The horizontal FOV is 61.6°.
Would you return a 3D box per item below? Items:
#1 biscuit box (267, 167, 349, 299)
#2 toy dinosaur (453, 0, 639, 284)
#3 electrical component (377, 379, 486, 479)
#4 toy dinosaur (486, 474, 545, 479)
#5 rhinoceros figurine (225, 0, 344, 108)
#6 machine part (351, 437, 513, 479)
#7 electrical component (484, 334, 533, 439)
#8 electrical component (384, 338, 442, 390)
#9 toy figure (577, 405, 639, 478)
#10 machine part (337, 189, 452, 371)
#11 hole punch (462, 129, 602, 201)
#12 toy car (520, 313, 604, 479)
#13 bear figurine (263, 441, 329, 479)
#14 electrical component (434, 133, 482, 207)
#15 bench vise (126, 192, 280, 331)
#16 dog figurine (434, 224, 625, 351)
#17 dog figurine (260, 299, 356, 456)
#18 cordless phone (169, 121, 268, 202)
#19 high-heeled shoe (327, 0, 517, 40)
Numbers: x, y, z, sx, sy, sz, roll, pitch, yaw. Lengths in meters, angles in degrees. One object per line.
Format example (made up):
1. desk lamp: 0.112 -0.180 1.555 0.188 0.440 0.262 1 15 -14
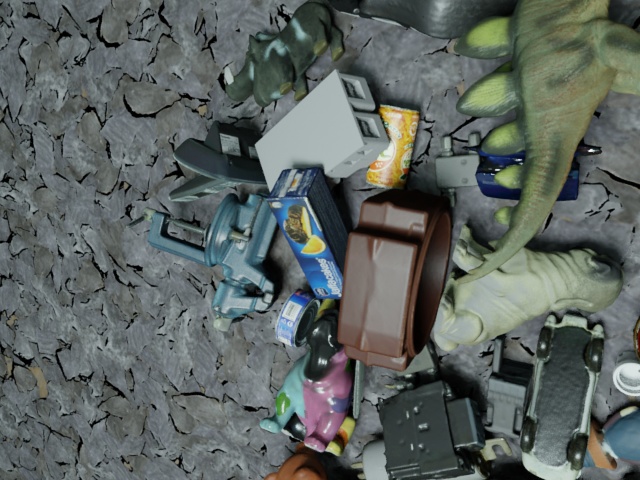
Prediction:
1. biscuit box: -0.002 -0.002 0.731 0.059 0.063 0.202 -1 135 26
2. toy dinosaur: 0.241 -0.178 0.533 0.199 0.105 0.471 6 75 34
3. electrical component: 0.147 0.251 0.707 0.134 0.058 0.115 -26 53 27
4. toy dinosaur: 0.285 0.368 0.683 0.405 0.131 0.192 9 100 27
5. rhinoceros figurine: -0.057 -0.254 0.758 0.190 0.073 0.112 -33 86 28
6. machine part: 0.150 0.310 0.766 0.243 0.079 0.079 -24 89 30
7. electrical component: 0.246 0.183 0.694 0.048 0.075 0.119 9 102 26
8. electrical component: 0.124 0.169 0.768 0.078 0.045 0.102 -15 94 30
9. toy figure: 0.361 0.247 0.655 0.154 0.064 0.057 -32 124 34
10. machine part: 0.100 0.043 0.665 0.087 0.201 0.201 10 105 23
11. hole punch: 0.242 -0.080 0.621 0.142 0.116 0.092 8 112 26
12. toy car: 0.296 0.190 0.657 0.074 0.056 0.201 9 83 31
13. bear figurine: 0.009 0.376 0.774 0.196 0.120 0.131 43 151 27
14. electrical component: 0.183 -0.090 0.697 0.063 0.021 0.094 0 100 27
15. bench vise: -0.169 0.017 0.834 0.241 0.129 0.223 19 102 5
16. dog figurine: 0.246 0.079 0.651 0.191 0.121 0.172 17 121 15
17. dog figurine: 0.015 0.199 0.805 0.109 0.191 0.219 16 73 26
18. cordless phone: -0.180 -0.099 0.810 0.184 0.146 0.088 -19 83 27
19. high-heeled shoe: 0.129 -0.317 0.672 0.249 0.145 0.086 -3 132 1
